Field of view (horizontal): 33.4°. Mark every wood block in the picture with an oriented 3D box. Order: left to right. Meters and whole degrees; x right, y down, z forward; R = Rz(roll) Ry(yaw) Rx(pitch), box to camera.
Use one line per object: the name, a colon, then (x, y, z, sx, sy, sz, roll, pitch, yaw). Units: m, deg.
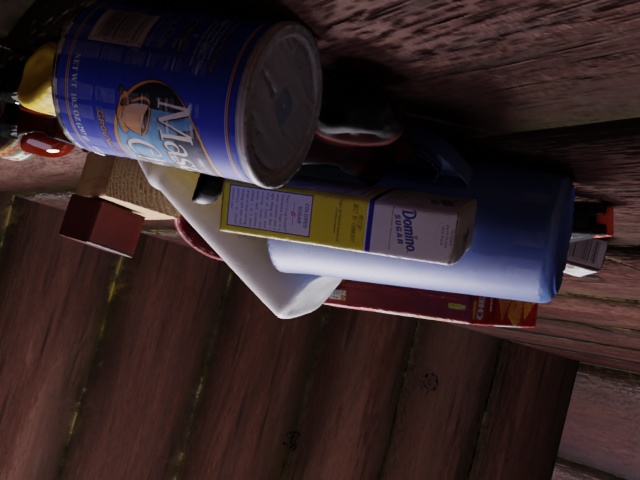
wood block: (-0.223, -0.079, 1.276, 0.090, 0.090, 0.206, 17, 175, -21)

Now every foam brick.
foam brick: (-0.253, -0.017, 1.240, 0.053, 0.051, 0.078, 13, 174, 34)

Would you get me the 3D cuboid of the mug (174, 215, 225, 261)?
mug: (-0.124, -0.038, 1.269, 0.117, 0.081, 0.093, 12, 143, 25)

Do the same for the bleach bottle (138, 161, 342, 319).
bleach bottle: (-0.092, -0.031, 1.052, 0.251, 0.068, 0.102, 43, -161, 16)

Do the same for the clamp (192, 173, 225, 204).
clamp: (-0.079, -0.078, 0.859, 0.039, 0.120, 0.171, -42, 159, 32)

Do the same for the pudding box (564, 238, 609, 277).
pudding box: (0.246, 0.007, 1.162, 0.113, 0.039, 0.090, 17, 176, 3)

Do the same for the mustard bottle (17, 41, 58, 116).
mustard bottle: (-0.158, -0.113, 0.930, 0.191, 0.058, 0.096, 19, 168, -31)

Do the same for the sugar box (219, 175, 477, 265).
sugar box: (0.023, -0.018, 0.801, 0.176, 0.048, 0.093, 11, -169, 15)

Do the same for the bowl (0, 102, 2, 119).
bowl: (-0.395, -0.160, 1.096, 0.162, 0.055, 0.162, 15, 174, 1)

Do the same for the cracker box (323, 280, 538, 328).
cracker box: (0.124, 0.049, 1.130, 0.164, 0.072, 0.213, 6, 177, 28)

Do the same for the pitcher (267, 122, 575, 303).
pitcher: (0.084, -0.026, 0.893, 0.243, 0.145, 0.149, 9, -175, 18)

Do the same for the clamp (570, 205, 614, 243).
clamp: (0.169, -0.010, 0.997, 0.164, 0.036, 0.210, 6, 171, -44)

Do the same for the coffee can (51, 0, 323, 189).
coffee can: (-0.083, -0.095, 0.678, 0.140, 0.103, 0.102, 13, 174, 23)
